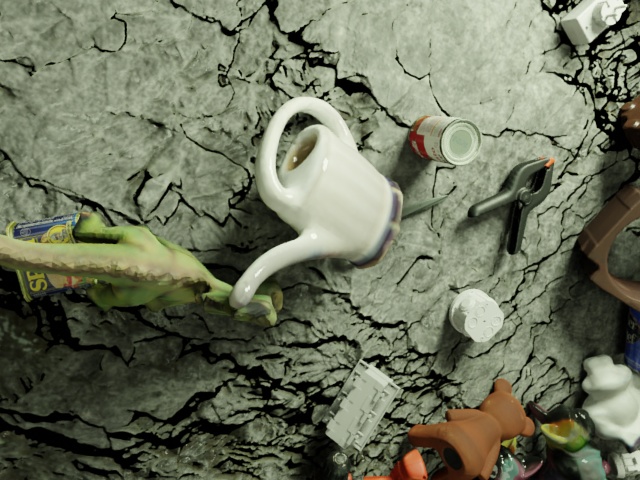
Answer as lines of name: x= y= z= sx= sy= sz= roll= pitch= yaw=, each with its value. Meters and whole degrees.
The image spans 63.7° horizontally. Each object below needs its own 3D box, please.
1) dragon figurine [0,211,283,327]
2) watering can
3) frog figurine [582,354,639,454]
dragon figurine: x=-0.164 y=0.048 z=0.602 sx=0.243 sy=0.408 sz=0.122 roll=10 pitch=87 yaw=20
watering can: x=0.002 y=-0.033 z=0.659 sx=0.222 sy=0.103 sz=0.356 roll=34 pitch=50 yaw=-29
frog figurine: x=0.558 y=0.302 z=0.994 sx=0.137 sy=0.122 sz=0.161 roll=-42 pitch=75 yaw=6
